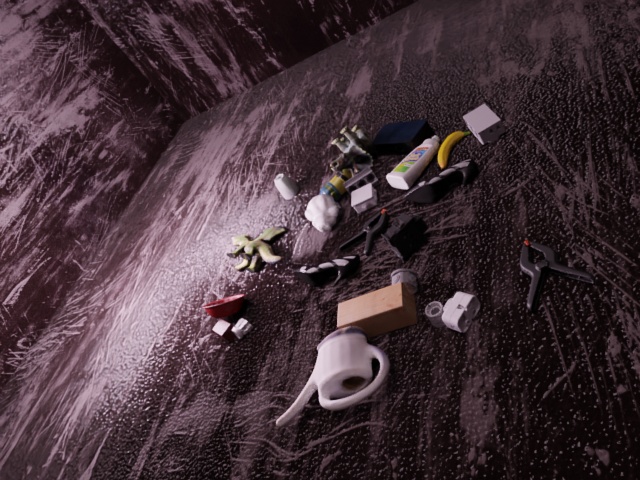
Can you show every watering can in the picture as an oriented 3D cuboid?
[{"bbox_3d":[0.028,0.363,1.391,0.345,0.102,0.230,-26,33,17],"label":"watering can"}]

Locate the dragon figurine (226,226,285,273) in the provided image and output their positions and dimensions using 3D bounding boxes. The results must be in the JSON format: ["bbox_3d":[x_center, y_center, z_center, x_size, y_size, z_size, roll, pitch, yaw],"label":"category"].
[{"bbox_3d":[-0.236,0.016,2.090,0.409,0.120,0.248,-2,40,42],"label":"dragon figurine"}]

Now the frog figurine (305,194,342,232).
[{"bbox_3d":[0.006,-0.099,1.975,0.137,0.120,0.163,0,34,19],"label":"frog figurine"}]
